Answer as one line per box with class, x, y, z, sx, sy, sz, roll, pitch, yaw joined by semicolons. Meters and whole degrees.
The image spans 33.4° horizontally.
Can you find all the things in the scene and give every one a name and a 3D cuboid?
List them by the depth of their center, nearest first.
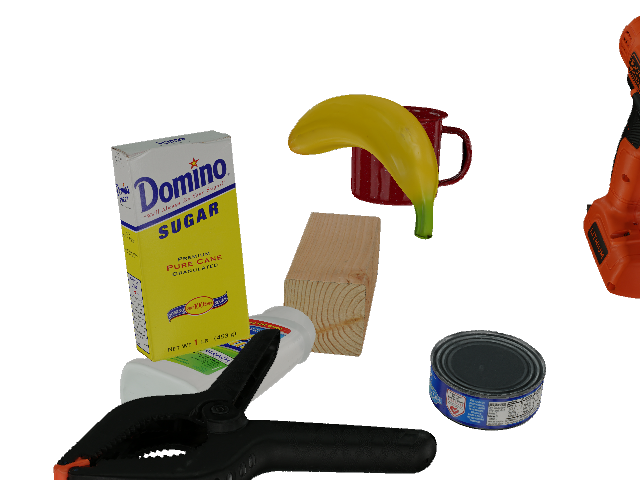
clamp;-0.061;0.108;0.624;0.209;0.036;0.165;-9;25;-31
banana;0.029;-0.068;0.737;0.037;0.070;0.198;21;10;-32
power drill;0.249;-0.051;0.786;0.057;0.188;0.184;4;36;-1
tuna can;0.125;0.105;0.804;0.086;0.034;0.086;1;29;-1
sugar box;-0.113;0.003;0.883;0.093;0.176;0.048;-13;20;-27
mug;0.082;-0.079;0.994;0.117;0.081;0.093;2;14;2
bleach bottle;-0.086;0.119;1.091;0.103;0.068;0.250;15;23;26
wood block;0.017;0.046;1.258;0.091;0.090;0.206;5;23;6
